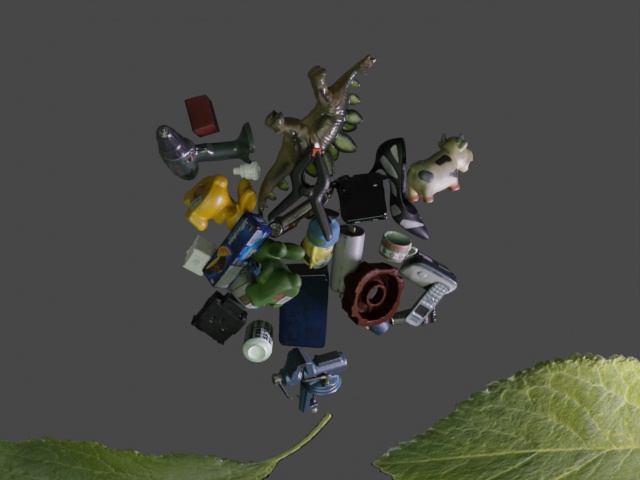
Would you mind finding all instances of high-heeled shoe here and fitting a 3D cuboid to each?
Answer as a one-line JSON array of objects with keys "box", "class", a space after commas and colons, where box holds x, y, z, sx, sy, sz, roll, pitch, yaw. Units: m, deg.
[{"box": [0.218, -0.126, 1.304, 0.248, 0.086, 0.145, 46, 123, -2], "class": "high-heeled shoe"}]

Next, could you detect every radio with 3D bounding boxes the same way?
[{"box": [-0.045, 0.177, 1.449, 0.131, 0.073, 0.229, 1, 113, -2], "class": "radio"}]

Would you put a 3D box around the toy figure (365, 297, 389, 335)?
[{"box": [0.129, 0.195, 1.473, 0.058, 0.064, 0.154, -20, 115, 48], "class": "toy figure"}]

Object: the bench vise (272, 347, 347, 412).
[{"box": [-0.032, 0.405, 1.506, 0.223, 0.129, 0.240, -18, 130, -33], "class": "bench vise"}]

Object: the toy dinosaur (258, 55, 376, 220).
[{"box": [-0.030, -0.233, 1.249, 0.198, 0.105, 0.471, 38, 112, -21], "class": "toy dinosaur"}]

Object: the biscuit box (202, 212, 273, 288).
[{"box": [-0.202, 0.026, 1.306, 0.202, 0.063, 0.059, -51, 151, 18], "class": "biscuit box"}]

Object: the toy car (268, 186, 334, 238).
[{"box": [-0.045, -0.068, 1.325, 0.202, 0.089, 0.053, -33, 93, 11], "class": "toy car"}]

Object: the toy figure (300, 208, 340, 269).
[{"box": [0.000, -0.006, 1.341, 0.082, 0.089, 0.180, -13, 140, -24], "class": "toy figure"}]

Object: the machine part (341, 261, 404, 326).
[{"box": [0.136, 0.138, 1.388, 0.179, 0.056, 0.179, -13, 115, -29], "class": "machine part"}]

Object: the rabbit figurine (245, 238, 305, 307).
[{"box": [-0.121, 0.062, 1.321, 0.121, 0.170, 0.159, 5, 144, -48], "class": "rabbit figurine"}]

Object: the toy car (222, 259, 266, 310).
[{"box": [-0.190, 0.125, 1.402, 0.109, 0.103, 0.161, -30, 110, 11], "class": "toy car"}]

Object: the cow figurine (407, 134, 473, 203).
[{"box": [0.286, -0.175, 1.273, 0.195, 0.086, 0.127, -25, 114, -29], "class": "cow figurine"}]

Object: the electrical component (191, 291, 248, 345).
[{"box": [-0.265, 0.205, 1.458, 0.115, 0.058, 0.134, 37, 108, -19], "class": "electrical component"}]

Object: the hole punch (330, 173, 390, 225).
[{"box": [0.102, -0.095, 1.281, 0.142, 0.092, 0.115, -8, 79, 10], "class": "hole punch"}]

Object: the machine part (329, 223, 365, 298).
[{"box": [0.069, 0.050, 1.394, 0.079, 0.079, 0.243, 3, 114, -4], "class": "machine part"}]

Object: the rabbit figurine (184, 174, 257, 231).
[{"box": [-0.226, -0.082, 1.317, 0.162, 0.122, 0.173, -44, 124, 6], "class": "rabbit figurine"}]

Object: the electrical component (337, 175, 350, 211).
[{"box": [0.081, -0.112, 1.338, 0.078, 0.045, 0.102, -5, 114, 1], "class": "electrical component"}]

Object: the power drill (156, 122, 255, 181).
[{"box": [-0.253, -0.205, 1.205, 0.207, 0.232, 0.086, -18, 78, -15], "class": "power drill"}]

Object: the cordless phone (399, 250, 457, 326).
[{"box": [0.259, 0.133, 1.428, 0.146, 0.089, 0.184, 29, 106, -15], "class": "cordless phone"}]

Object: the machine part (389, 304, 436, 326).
[{"box": [0.256, 0.210, 1.497, 0.139, 0.039, 0.084, -6, 120, -2], "class": "machine part"}]
